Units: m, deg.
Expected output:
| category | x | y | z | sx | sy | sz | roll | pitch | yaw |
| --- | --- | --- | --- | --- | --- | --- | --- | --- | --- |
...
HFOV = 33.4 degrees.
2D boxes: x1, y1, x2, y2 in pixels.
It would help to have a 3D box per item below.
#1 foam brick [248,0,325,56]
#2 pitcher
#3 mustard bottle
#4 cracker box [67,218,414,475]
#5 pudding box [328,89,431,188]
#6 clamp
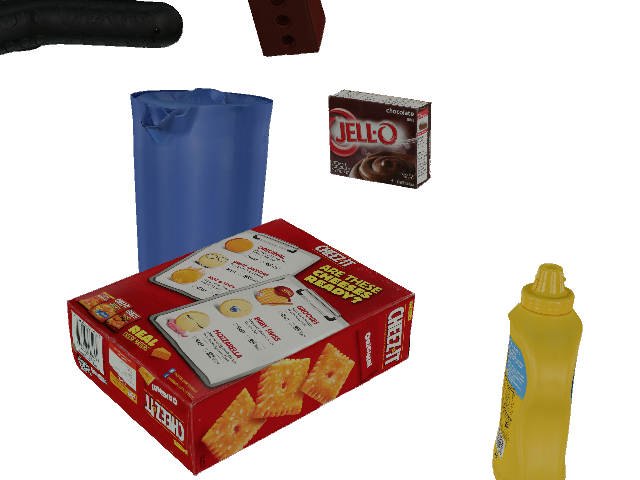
| category | x | y | z | sx | sy | sz | roll | pitch | yaw |
| --- | --- | --- | --- | --- | --- | --- | --- | --- | --- |
| foam brick | -0.030 | -0.207 | 0.932 | 0.053 | 0.051 | 0.078 | -3 | -41 | 13 |
| pitcher | -0.111 | -0.025 | 1.033 | 0.149 | 0.243 | 0.145 | -2 | 15 | -19 |
| mustard bottle | 0.177 | 0.111 | 0.866 | 0.058 | 0.192 | 0.096 | 2 | 19 | 2 |
| cracker box | -0.060 | 0.072 | 0.822 | 0.213 | 0.072 | 0.164 | -22 | 38 | -36 |
| pudding box | 0.064 | -0.111 | 1.154 | 0.114 | 0.090 | 0.039 | 11 | 27 | 29 |
| clamp | -0.170 | -0.134 | 0.621 | 0.171 | 0.039 | 0.120 | -4 | 22 | -10 |
